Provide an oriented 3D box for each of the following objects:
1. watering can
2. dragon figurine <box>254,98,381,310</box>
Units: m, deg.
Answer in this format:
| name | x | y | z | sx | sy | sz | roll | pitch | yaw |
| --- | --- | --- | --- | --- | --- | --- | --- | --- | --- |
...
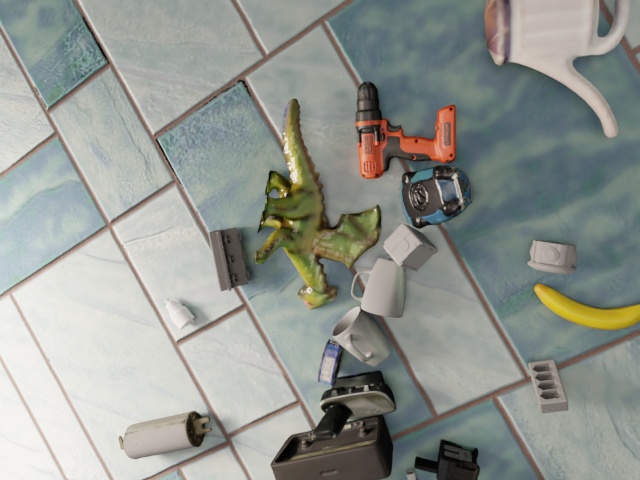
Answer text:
| name | x | y | z | sx | sy | sz | roll | pitch | yaw |
| --- | --- | --- | --- | --- | --- | --- | --- | --- | --- |
| watering can | 0.397 | -0.340 | 0.869 | 0.224 | 0.104 | 0.346 | -2 | 95 | 15 |
| dragon figurine | 0.003 | -0.051 | 1.019 | 0.242 | 0.123 | 0.406 | 13 | 102 | -5 |
